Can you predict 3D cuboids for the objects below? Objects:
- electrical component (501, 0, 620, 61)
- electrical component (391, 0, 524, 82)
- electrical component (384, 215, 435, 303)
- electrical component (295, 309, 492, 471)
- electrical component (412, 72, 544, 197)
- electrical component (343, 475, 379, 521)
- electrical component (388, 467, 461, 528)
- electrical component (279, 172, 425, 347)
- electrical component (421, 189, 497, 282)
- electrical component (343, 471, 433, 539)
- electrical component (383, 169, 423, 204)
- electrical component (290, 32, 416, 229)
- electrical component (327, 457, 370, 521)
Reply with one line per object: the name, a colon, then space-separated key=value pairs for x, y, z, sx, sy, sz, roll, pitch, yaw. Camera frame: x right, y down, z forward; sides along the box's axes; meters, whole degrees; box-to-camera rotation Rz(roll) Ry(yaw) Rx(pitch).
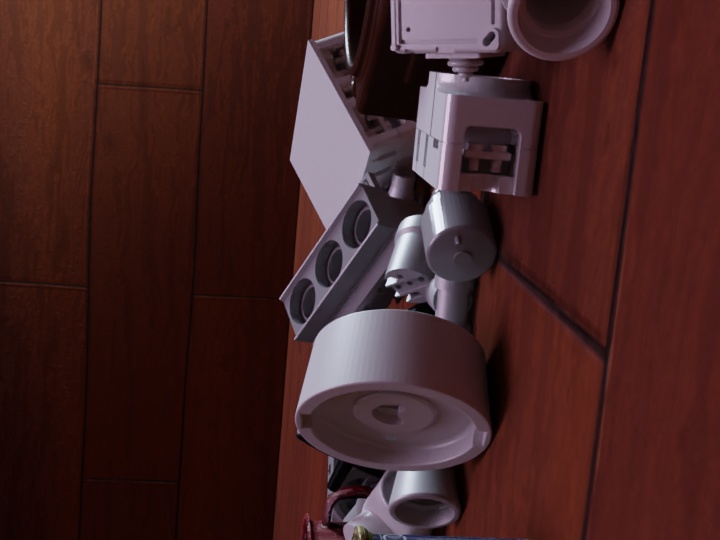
electrical component: x=0.080 y=-0.119 z=0.447 sx=0.055 sy=0.045 sz=0.045 roll=-93 pitch=10 yaw=-52
electrical component: x=0.055 y=-0.140 z=0.518 sx=0.061 sy=0.062 sz=0.096 roll=-19 pitch=-68 yaw=-52
electrical component: x=0.039 y=-0.007 z=0.707 sx=0.040 sy=0.040 sz=0.046 roll=103 pitch=-172 yaw=-53
electrical component: x=0.021 y=0.063 z=0.605 sx=0.108 sy=0.108 sz=0.060 roll=104 pitch=174 yaw=-56
electrical component: x=0.060 y=-0.074 z=0.566 sx=0.089 sy=0.050 sz=0.055 roll=-115 pitch=30 yaw=-76
electrical component: x=0.013 y=0.195 z=0.868 sx=0.044 sy=0.044 sz=0.065 roll=-93 pitch=14 yaw=-45
electrical component: x=0.041 y=0.121 z=0.668 sx=0.044 sy=0.044 sz=0.065 roll=102 pitch=174 yaw=-51
electrical component: x=0.000 y=0.000 z=0.803 sx=0.121 sy=0.063 sz=0.078 roll=-54 pitch=42 yaw=31
electrical component: x=0.055 y=-0.028 z=0.624 sx=0.078 sy=0.040 sz=0.040 roll=-94 pitch=11 yaw=-51
electrical component: x=0.016 y=0.173 z=0.714 sx=0.043 sy=0.079 sz=0.077 roll=45 pitch=148 yaw=24
electrical component: x=0.030 y=-0.047 z=0.841 sx=0.043 sy=0.043 sz=0.062 roll=-99 pitch=15 yaw=-61
electrical component: x=-0.002 y=-0.104 z=0.893 sx=0.105 sy=0.060 sz=0.186 roll=62 pitch=162 yaw=18
electrical component: x=-0.001 y=0.199 z=0.938 sx=0.055 sy=0.050 sz=0.089 roll=113 pitch=160 yaw=-70
